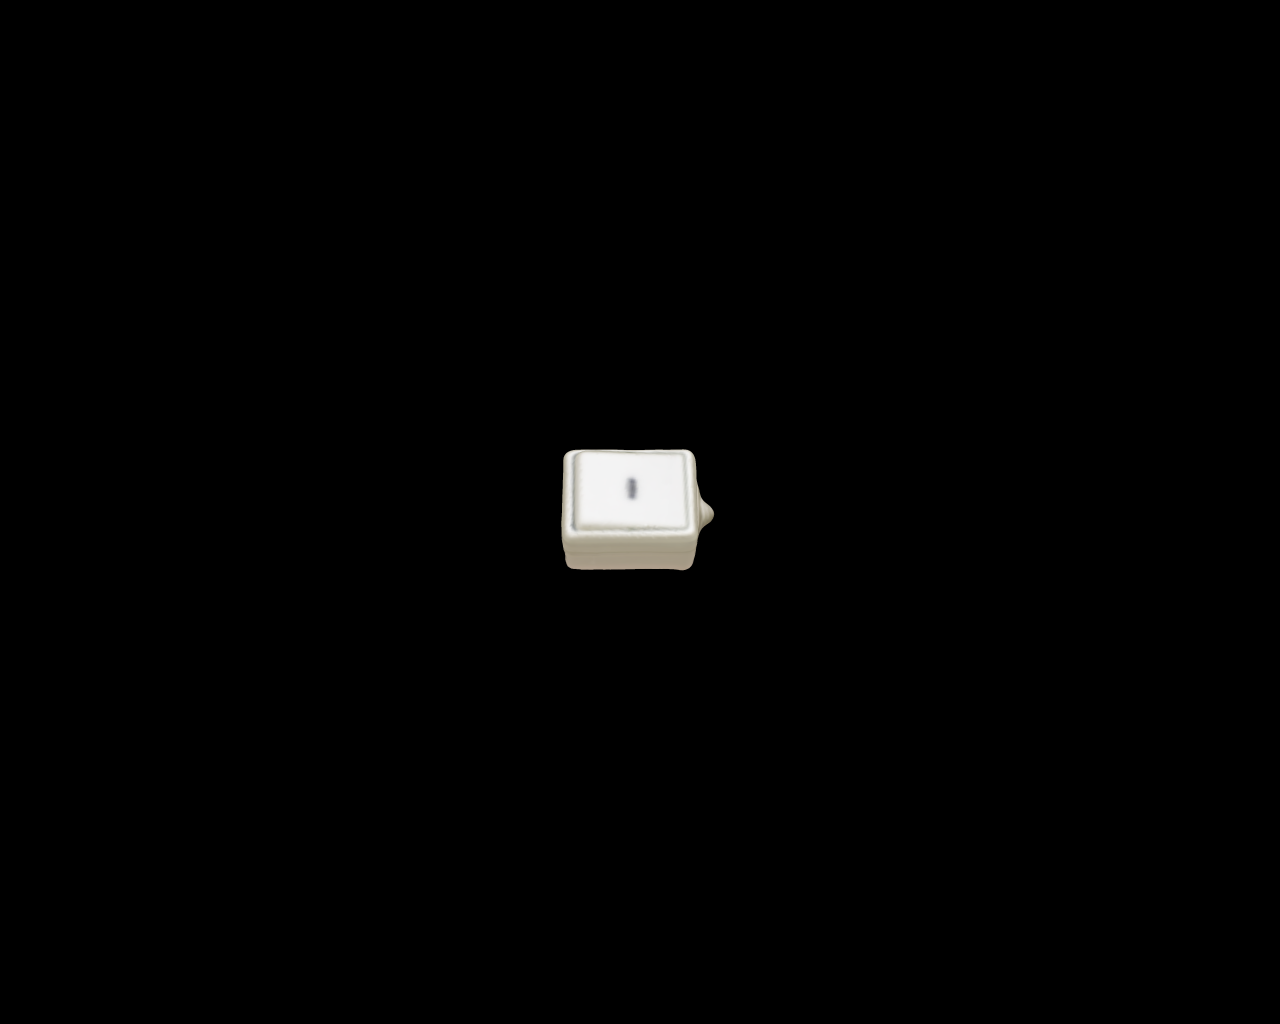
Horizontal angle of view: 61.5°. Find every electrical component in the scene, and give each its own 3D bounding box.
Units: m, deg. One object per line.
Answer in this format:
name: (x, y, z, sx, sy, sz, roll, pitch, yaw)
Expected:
electrical component: (0.001, -0.003, 0.650, 0.096, 0.062, 0.061, 0, -25, 0)
